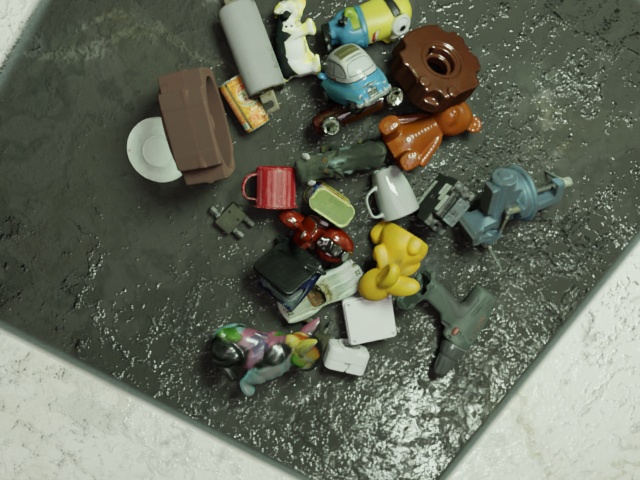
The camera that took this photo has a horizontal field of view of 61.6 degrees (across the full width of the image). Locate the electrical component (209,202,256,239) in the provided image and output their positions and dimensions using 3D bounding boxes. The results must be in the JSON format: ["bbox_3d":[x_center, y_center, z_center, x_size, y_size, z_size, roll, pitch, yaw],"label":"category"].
[{"bbox_3d":[-0.187,-0.048,1.138,0.094,0.021,0.063,42,96,-14],"label":"electrical component"}]

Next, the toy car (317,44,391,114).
[{"bbox_3d":[0.058,-0.311,1.013,0.109,0.162,0.102,-31,129,-7],"label":"toy car"}]

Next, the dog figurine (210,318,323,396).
[{"bbox_3d":[-0.101,0.224,1.149,0.219,0.108,0.191,-33,111,21],"label":"dog figurine"}]

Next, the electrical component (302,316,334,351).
[{"bbox_3d":[-0.021,0.220,1.221,0.078,0.045,0.102,12,108,-39],"label":"electrical component"}]

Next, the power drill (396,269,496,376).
[{"bbox_3d":[0.276,0.179,1.224,0.207,0.086,0.232,37,96,-10],"label":"power drill"}]

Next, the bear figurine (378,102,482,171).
[{"bbox_3d":[0.227,-0.226,1.084,0.196,0.132,0.120,-28,89,8],"label":"bear figurine"}]

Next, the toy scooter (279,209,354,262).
[{"bbox_3d":[-0.002,-0.003,1.113,0.184,0.135,0.075,30,98,-15],"label":"toy scooter"}]

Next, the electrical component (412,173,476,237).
[{"bbox_3d":[0.258,-0.072,1.125,0.058,0.134,0.115,35,100,-16],"label":"electrical component"}]

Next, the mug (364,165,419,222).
[{"bbox_3d":[0.142,-0.098,1.134,0.110,0.081,0.107,-22,98,-9],"label":"mug"}]

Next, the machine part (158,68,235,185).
[{"bbox_3d":[-0.226,-0.210,0.996,0.087,0.201,0.200,-11,107,0],"label":"machine part"}]

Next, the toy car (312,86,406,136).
[{"bbox_3d":[0.077,-0.266,1.074,0.202,0.089,0.053,-24,110,2],"label":"toy car"}]

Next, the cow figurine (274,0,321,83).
[{"bbox_3d":[-0.056,-0.396,1.038,0.098,0.068,0.167,-12,105,3],"label":"cow figurine"}]

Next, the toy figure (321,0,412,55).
[{"bbox_3d":[0.090,-0.420,1.039,0.180,0.082,0.089,-14,104,0],"label":"toy figure"}]

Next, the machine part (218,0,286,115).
[{"bbox_3d":[-0.128,-0.358,1.015,0.079,0.079,0.243,-21,93,-1],"label":"machine part"}]

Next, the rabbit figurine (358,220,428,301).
[{"bbox_3d":[0.153,0.063,1.137,0.121,0.162,0.173,37,95,-25],"label":"rabbit figurine"}]

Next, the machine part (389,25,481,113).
[{"bbox_3d":[0.226,-0.335,1.043,0.179,0.056,0.179,6,67,-14],"label":"machine part"}]

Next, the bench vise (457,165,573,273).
[{"bbox_3d":[0.421,-0.073,1.138,0.241,0.129,0.223,-18,130,-10],"label":"bench vise"}]

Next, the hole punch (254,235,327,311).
[{"bbox_3d":[-0.067,0.074,1.138,0.116,0.142,0.092,-41,153,-28],"label":"hole punch"}]

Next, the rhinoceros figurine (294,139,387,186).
[{"bbox_3d":[0.041,-0.155,1.090,0.190,0.112,0.073,-12,109,-11],"label":"rhinoceros figurine"}]

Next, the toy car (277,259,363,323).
[{"bbox_3d":[0.002,0.112,1.185,0.202,0.056,0.073,-28,106,2],"label":"toy car"}]
